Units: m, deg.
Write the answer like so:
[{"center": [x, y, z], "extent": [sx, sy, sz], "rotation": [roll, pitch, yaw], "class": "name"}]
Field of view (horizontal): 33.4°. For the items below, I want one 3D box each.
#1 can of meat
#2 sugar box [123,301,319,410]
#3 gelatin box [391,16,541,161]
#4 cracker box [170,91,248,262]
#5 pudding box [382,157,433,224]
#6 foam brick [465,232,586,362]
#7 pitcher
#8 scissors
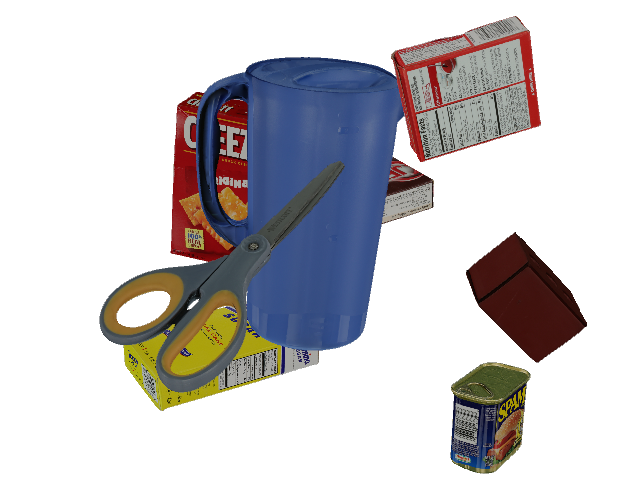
[{"center": [0.177, 0.185, 1.118], "extent": [0.058, 0.084, 0.101], "rotation": [11, 18, 31], "class": "can of meat"}, {"center": [-0.099, 0.108, 1.071], "extent": [0.176, 0.048, 0.093], "rotation": [-16, 33, -26], "class": "sugar box"}, {"center": [0.098, -0.101, 0.712], "extent": [0.089, 0.073, 0.030], "rotation": [-17, 35, 0], "class": "gelatin box"}, {"center": [-0.107, -0.070, 1.395], "extent": [0.164, 0.214, 0.072], "rotation": [13, 27, 14], "class": "cracker box"}, {"center": [0.049, -0.050, 1.124], "extent": [0.113, 0.039, 0.090], "rotation": [-20, 31, -24], "class": "pudding box"}, {"center": [0.159, 0.045, 0.827], "extent": [0.051, 0.078, 0.053], "rotation": [-40, 23, 16], "class": "foam brick"}, {"center": [-0.015, -0.033, 0.925], "extent": [0.149, 0.243, 0.144], "rotation": [18, 24, 31], "class": "pitcher"}, {"center": [-0.061, 0.008, 0.652], "extent": [0.096, 0.016, 0.201], "rotation": [12, 47, 15], "class": "scissors"}]
